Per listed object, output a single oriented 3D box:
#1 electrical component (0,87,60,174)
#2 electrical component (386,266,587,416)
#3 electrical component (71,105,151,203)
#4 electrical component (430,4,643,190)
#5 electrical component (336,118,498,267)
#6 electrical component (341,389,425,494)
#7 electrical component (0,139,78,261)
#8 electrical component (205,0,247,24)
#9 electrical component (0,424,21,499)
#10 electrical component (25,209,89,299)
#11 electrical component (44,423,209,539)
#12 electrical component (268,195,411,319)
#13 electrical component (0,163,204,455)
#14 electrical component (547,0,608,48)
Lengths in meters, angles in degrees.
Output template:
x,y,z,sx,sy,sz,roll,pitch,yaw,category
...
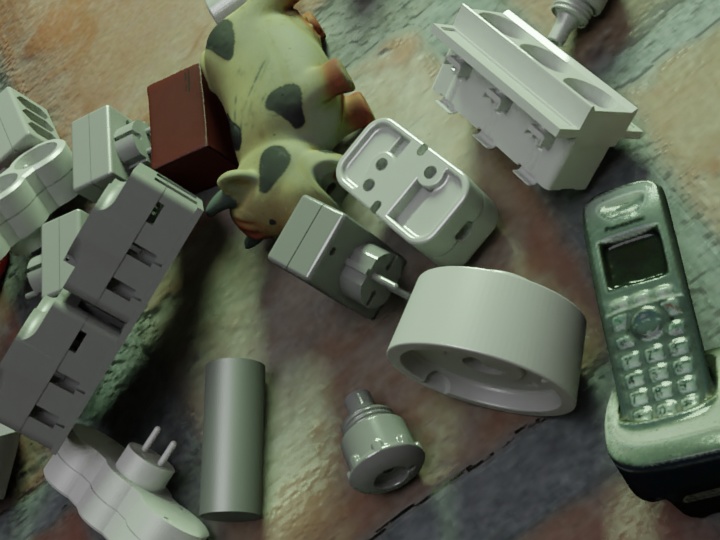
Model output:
x,y,z,sx,sy,sz,roll,pitch,yaw,category
-0.301,-0.103,0.920,0.077,0.047,0.065,-40,56,11,electrical component
0.075,0.035,0.605,0.108,0.108,0.060,6,68,32,electrical component
-0.182,-0.094,0.845,0.077,0.047,0.065,-21,62,22,electrical component
0.102,-0.106,0.665,0.121,0.079,0.063,49,128,35,electrical component
0.038,-0.047,0.686,0.053,0.059,0.095,-51,54,4,electrical component
0.008,0.101,0.655,0.048,0.048,0.062,-37,49,13,electrical component
-0.271,-0.036,0.858,0.052,0.073,0.138,5,43,43,electrical component
-0.084,-0.214,0.839,0.078,0.040,0.040,-31,58,17,electrical component
-0.305,0.139,0.796,0.099,0.099,0.064,-2,76,30,electrical component
-0.231,0.001,0.836,0.077,0.047,0.065,-20,62,23,electrical component
-0.150,0.142,0.727,0.138,0.052,0.073,32,89,37,electrical component
0.000,0.000,0.676,0.076,0.083,0.047,28,86,36,electrical component
-0.182,0.019,0.739,0.186,0.060,0.105,-58,12,2,electrical component
0.140,-0.173,0.692,0.035,0.035,0.061,28,88,36,electrical component
